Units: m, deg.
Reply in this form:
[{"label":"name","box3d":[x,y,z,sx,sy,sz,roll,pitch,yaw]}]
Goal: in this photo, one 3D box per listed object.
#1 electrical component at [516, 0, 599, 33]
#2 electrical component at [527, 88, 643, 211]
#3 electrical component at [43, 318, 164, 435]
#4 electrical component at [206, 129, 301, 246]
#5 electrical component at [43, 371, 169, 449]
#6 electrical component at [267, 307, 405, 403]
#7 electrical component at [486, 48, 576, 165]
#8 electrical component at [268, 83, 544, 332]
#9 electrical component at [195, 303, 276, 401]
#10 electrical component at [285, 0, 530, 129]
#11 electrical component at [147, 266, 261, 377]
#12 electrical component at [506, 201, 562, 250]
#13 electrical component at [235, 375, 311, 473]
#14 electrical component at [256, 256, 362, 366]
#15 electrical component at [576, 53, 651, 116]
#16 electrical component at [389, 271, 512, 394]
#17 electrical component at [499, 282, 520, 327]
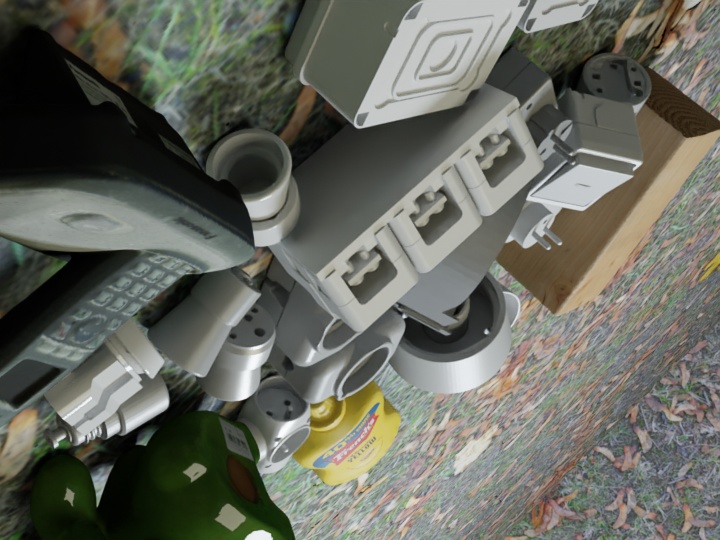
[{"label":"electrical component","box3d":[0.112,-0.196,0.591,0.078,0.057,0.113,-24,150,-43]},{"label":"electrical component","box3d":[0.164,-0.084,0.830,0.062,0.061,0.096,9,151,-23]},{"label":"electrical component","box3d":[-0.141,0.046,0.567,0.057,0.058,0.078,-38,158,-11]},{"label":"electrical component","box3d":[-0.056,-0.043,0.579,0.045,0.045,0.055,-40,158,-14]},{"label":"electrical component","box3d":[-0.150,0.080,0.636,0.078,0.040,0.040,-31,154,-33]},{"label":"electrical component","box3d":[-0.015,0.056,0.810,0.095,0.059,0.053,-28,153,-38]},{"label":"electrical component","box3d":[0.123,-0.101,0.756,0.047,0.076,0.083,-45,159,0]},{"label":"electrical component","box3d":[0.022,-0.045,0.633,0.150,0.089,0.061,-42,131,-9]},{"label":"electrical component","box3d":[-0.082,0.052,0.703,0.045,0.045,0.055,-27,152,-39]},{"label":"electrical component","box3d":[0.025,-0.127,0.558,0.113,0.057,0.078,-21,148,-47]},{"label":"electrical component","box3d":[-0.091,0.026,0.647,0.065,0.044,0.044,-51,158,2]},{"label":"electrical component","box3d":[0.134,-0.043,0.883,0.138,0.074,0.052,-19,147,-48]},{"label":"electrical component","box3d":[-0.082,0.130,0.843,0.079,0.044,0.077,-29,153,-36]},{"label":"electrical component","box3d":[-0.026,0.016,0.719,0.054,0.059,0.095,-25,151,-42]},{"label":"electrical component","box3d":[0.198,-0.137,0.859,0.055,0.055,0.047,-35,160,-25]},{"label":"electrical component","box3d":[0.069,0.039,0.875,0.108,0.108,0.060,-39,152,-16]},{"label":"electrical component","box3d":[0.089,0.042,0.966,0.099,0.064,0.099,-38,158,-18]}]
